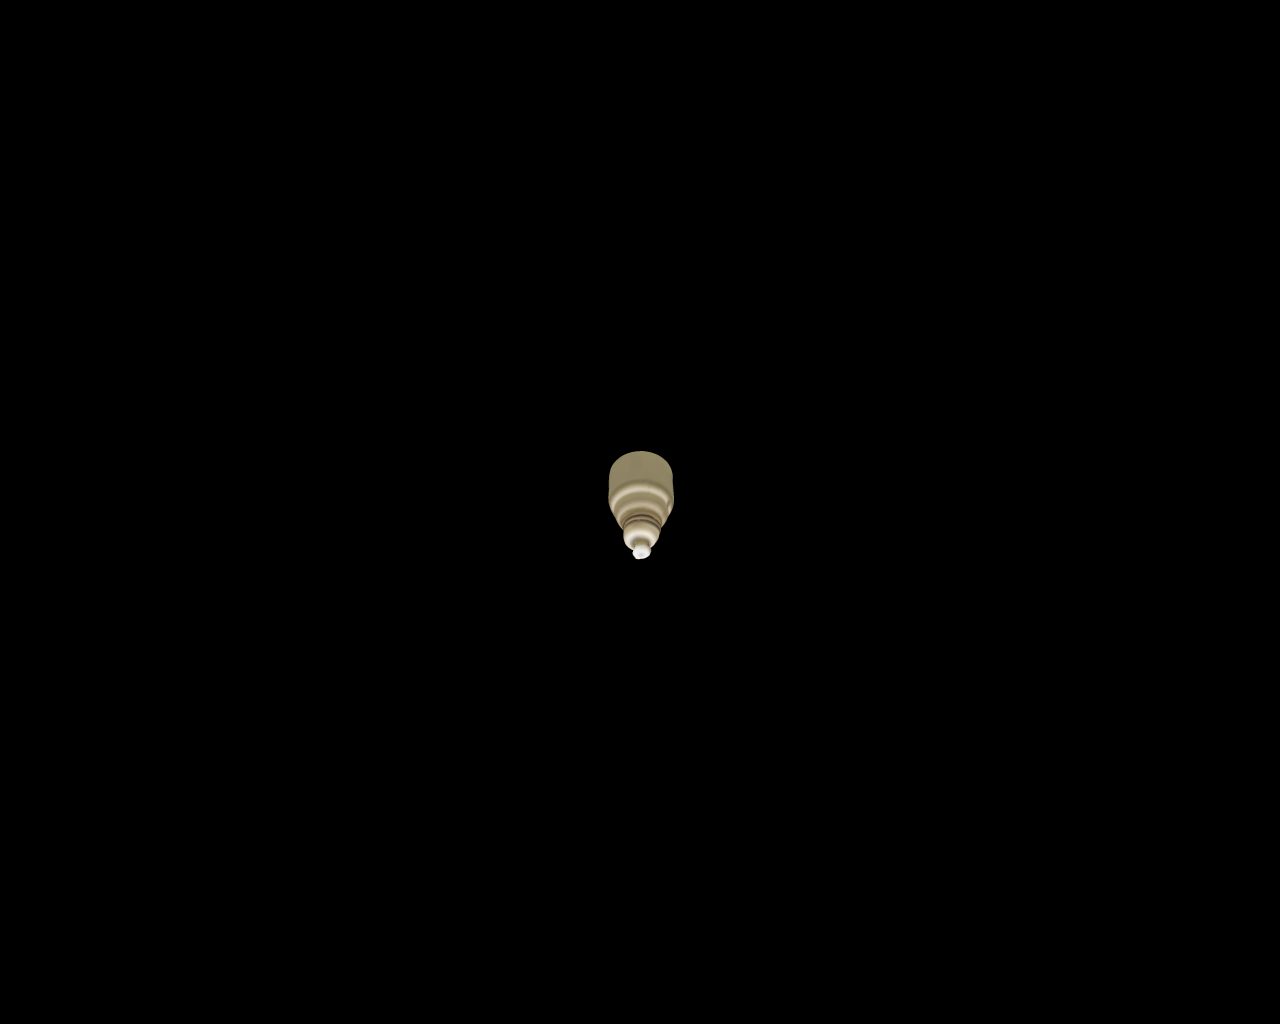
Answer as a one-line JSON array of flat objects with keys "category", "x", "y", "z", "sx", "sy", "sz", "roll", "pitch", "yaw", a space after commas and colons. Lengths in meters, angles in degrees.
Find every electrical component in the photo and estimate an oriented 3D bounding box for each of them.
[{"category": "electrical component", "x": 0.001, "y": -0.003, "z": 0.650, "sx": 0.040, "sy": 0.040, "sz": 0.078, "roll": 0, "pitch": 44, "yaw": 0}]
